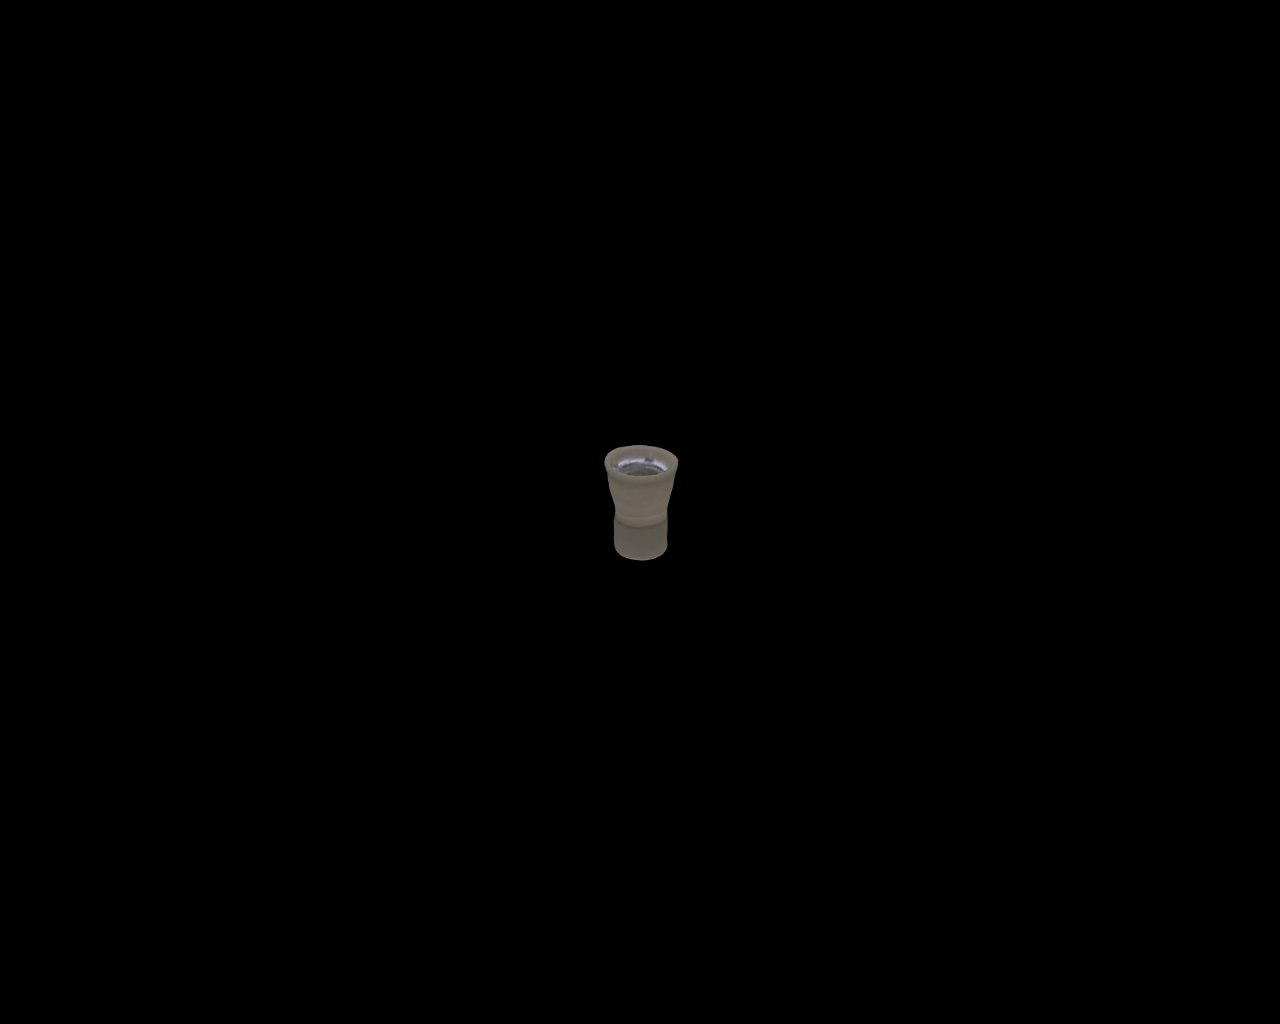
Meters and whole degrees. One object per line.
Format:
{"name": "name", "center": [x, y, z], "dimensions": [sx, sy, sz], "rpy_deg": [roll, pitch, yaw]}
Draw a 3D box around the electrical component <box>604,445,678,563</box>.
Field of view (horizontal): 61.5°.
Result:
{"name": "electrical component", "center": [0.001, -0.003, 0.650], "dimensions": [0.044, 0.065, 0.044], "rpy_deg": [0, 27, 0]}
